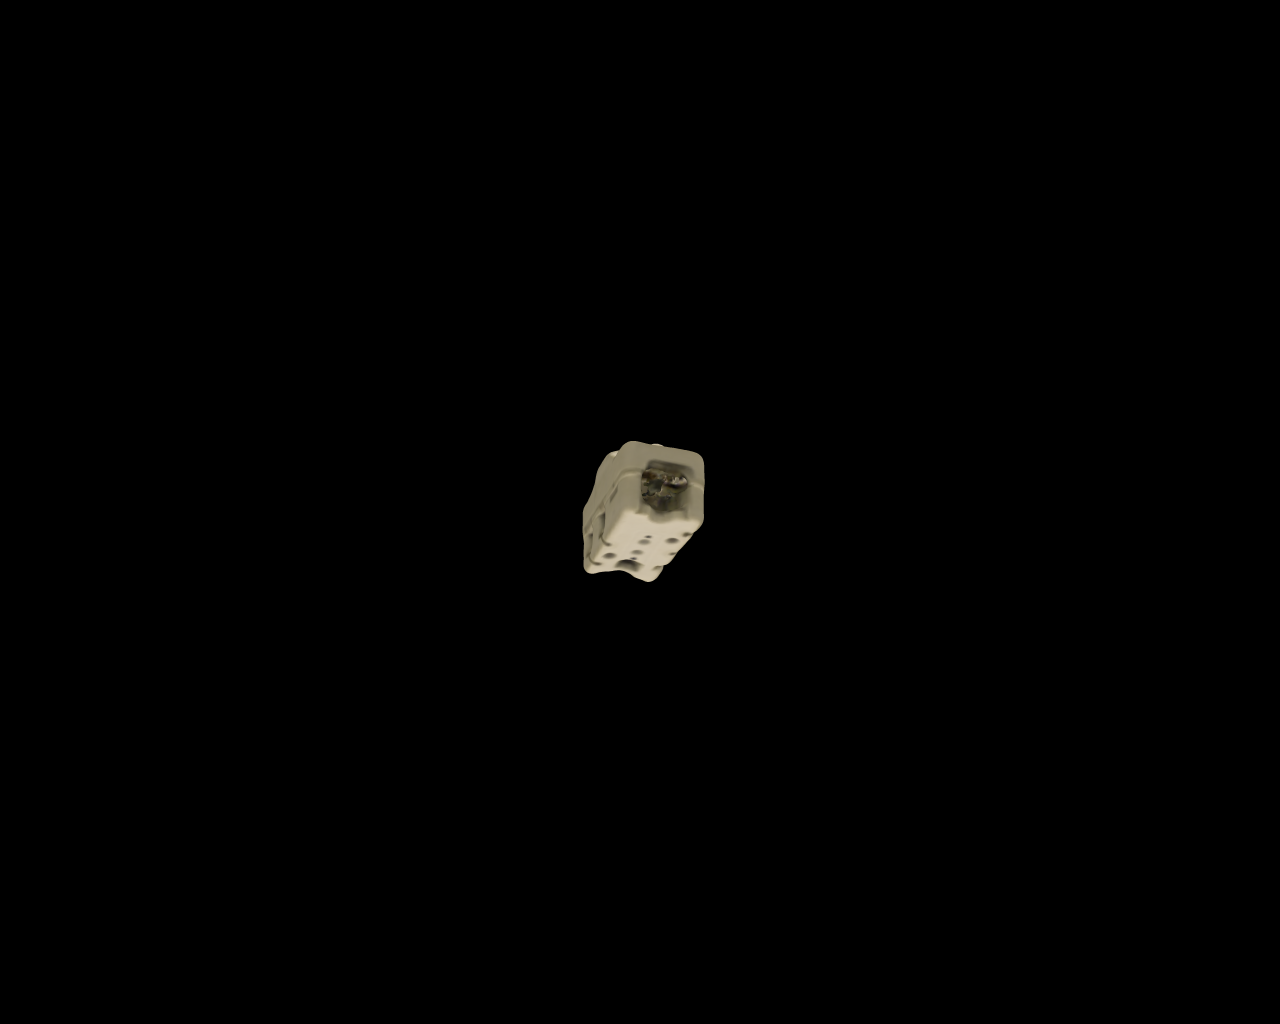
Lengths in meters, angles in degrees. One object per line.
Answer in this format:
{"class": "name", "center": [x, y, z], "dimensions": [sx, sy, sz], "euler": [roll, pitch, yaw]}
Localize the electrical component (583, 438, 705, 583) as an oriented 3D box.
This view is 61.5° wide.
{"class": "electrical component", "center": [0.001, -0.003, 0.650], "dimensions": [0.050, 0.056, 0.089], "euler": [9, -30, -17]}
